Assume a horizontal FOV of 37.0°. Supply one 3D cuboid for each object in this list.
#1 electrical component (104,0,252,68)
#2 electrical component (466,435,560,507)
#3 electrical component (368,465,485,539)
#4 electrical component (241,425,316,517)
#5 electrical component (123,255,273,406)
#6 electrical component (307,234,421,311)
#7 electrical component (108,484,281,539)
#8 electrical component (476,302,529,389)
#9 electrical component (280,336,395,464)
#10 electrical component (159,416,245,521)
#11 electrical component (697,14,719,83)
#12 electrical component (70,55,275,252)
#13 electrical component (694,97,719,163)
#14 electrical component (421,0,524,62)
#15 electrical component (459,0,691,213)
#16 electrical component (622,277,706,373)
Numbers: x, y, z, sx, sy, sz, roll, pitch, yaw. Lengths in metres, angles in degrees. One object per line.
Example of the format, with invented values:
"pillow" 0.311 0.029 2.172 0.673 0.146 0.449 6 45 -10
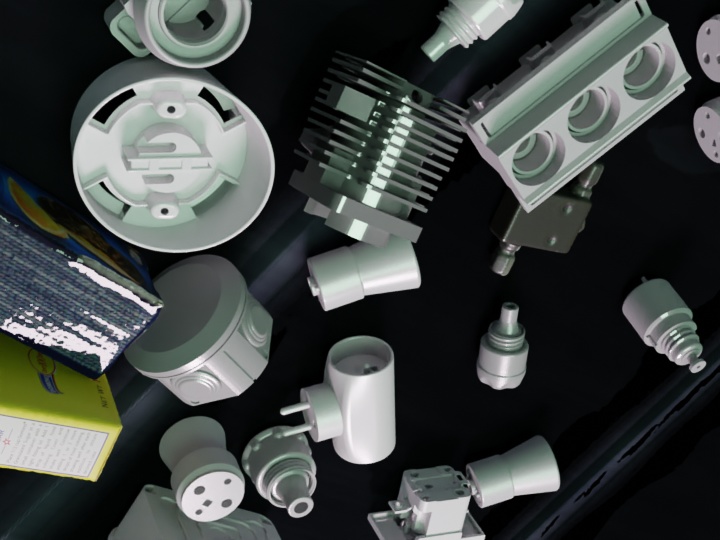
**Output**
"electrical component" -0.087 -0.134 0.531 0.078 0.057 0.058 -42 128 5
"electrical component" 0.115 0.157 0.825 0.065 0.044 0.044 -16 126 -10
"electrical component" 0.053 0.184 0.812 0.081 0.042 0.063 -2 119 -25
"electrical component" -0.049 0.138 0.721 0.048 0.062 0.048 -12 125 -18
"electrical component" -0.093 0.035 0.625 0.080 0.080 0.051 -37 134 1
"electrical component" 0.000 0.000 0.670 0.065 0.044 0.044 -19 127 -7
"electrical component" -0.107 0.200 0.724 0.113 0.078 0.057 25 105 -35
"electrical component" 0.102 0.051 0.754 0.035 0.035 0.061 -8 121 -21
"electrical component" -0.015 0.091 0.718 0.079 0.044 0.077 -14 125 -17
"electrical component" -0.102 0.128 0.694 0.045 0.055 0.045 -12 125 -18
"electrical component" 0.252 -0.146 0.690 0.055 0.045 0.045 -16 126 -15
"electrical component" -0.102 -0.062 0.566 0.099 0.064 0.099 -12 125 -18
"electrical component" 0.260 -0.100 0.724 0.055 0.045 0.045 -22 127 -10
"electrical component" 0.061 -0.143 0.610 0.061 0.035 0.035 -42 128 8
"electrical component" 0.126 -0.104 0.646 0.121 0.063 0.078 -38 128 2
"electrical component" 0.224 0.042 0.781 0.040 0.078 0.040 -16 139 -14
